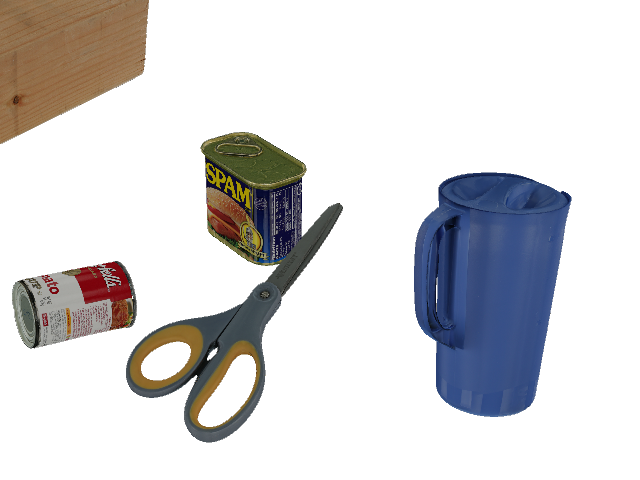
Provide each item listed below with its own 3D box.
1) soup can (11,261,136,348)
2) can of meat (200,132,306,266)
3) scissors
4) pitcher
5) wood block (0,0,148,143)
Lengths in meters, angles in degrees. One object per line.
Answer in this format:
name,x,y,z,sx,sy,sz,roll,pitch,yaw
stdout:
soup can,-0.239,0.062,1.037,0.102,0.068,0.069,-11,6,-32
can of meat,-0.059,-0.036,0.927,0.057,0.084,0.102,-21,37,-32
scissors,-0.056,0.040,0.691,0.096,0.201,0.016,10,-41,12
pitcher,0.173,0.059,1.115,0.149,0.243,0.145,5,21,8
wood block,-0.251,-0.162,0.912,0.090,0.091,0.205,30,42,21
